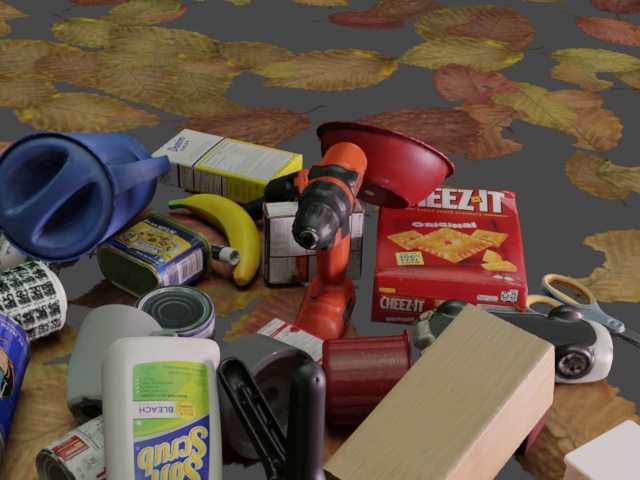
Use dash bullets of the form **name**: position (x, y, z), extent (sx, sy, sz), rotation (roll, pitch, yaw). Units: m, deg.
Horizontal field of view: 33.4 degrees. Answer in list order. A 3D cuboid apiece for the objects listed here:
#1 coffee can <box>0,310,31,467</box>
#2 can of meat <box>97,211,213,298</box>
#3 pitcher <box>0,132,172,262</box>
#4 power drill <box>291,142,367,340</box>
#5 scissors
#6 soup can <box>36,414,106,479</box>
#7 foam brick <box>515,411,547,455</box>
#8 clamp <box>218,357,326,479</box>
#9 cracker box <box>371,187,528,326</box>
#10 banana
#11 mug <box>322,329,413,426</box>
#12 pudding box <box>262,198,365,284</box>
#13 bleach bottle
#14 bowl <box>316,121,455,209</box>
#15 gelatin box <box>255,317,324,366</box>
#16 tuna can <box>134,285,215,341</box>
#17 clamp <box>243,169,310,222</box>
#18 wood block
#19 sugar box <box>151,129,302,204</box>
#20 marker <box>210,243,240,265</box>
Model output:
- **coffee can**: position (-0.320, 0.138, 0.949), extent (0.102, 0.103, 0.140), rotation (0, 32, -4)
- **can of meat**: position (-0.185, 0.020, 1.189), extent (0.102, 0.057, 0.083), rotation (24, 39, 30)
- **pitcher**: position (-0.250, -0.062, 1.186), extent (0.149, 0.145, 0.242), rotation (28, 11, 1)
- **power drill**: position (0.007, 0.014, 1.093), extent (0.057, 0.188, 0.184), rotation (11, 32, 10)
- **scissors**: position (0.296, 0.097, 1.145), extent (0.096, 0.016, 0.202), rotation (-16, 37, -24)
- **soup can**: position (-0.183, 0.186, 0.916), extent (0.069, 0.068, 0.102), rotation (29, 41, 35)
- **foam brick**: position (0.171, 0.156, 1.007), extent (0.078, 0.051, 0.052), rotation (19, 36, 23)
- **clamp**: position (-0.015, 0.184, 0.818), extent (0.036, 0.210, 0.165), rotation (-16, -4, -26)
- **cracker box**: position (0.144, 0.015, 1.210), extent (0.164, 0.072, 0.213), rotation (5, 32, 3)
- **banana**: position (-0.110, -0.009, 1.265), extent (0.069, 0.037, 0.198), rotation (-34, 41, -12)
- **mug**: position (0.044, 0.132, 1.014), extent (0.081, 0.093, 0.117), rotation (-3, 2, 0)
- **pudding box**: position (-0.008, 0.002, 1.199), extent (0.113, 0.090, 0.039), rotation (-4, 28, -11)
- **bleach bottle**: position (-0.116, 0.200, 0.846), extent (0.102, 0.068, 0.251), rotation (4, 54, -24)
- **bowl**: position (0.065, -0.076, 1.193), extent (0.162, 0.162, 0.055), rotation (15, 78, 18)
- **gelatin box**: position (-0.034, 0.120, 1.068), extent (0.089, 0.030, 0.073), rotation (23, 39, 29)
- **tuna can**: position (-0.151, 0.084, 1.108), extent (0.086, 0.034, 0.086), rotation (3, 35, -2)
- **clamp**: position (-0.037, -0.048, 1.254), extent (0.120, 0.171, 0.039), rotation (-9, 77, 0)
- **wood block**: position (0.105, 0.164, 0.902), extent (0.091, 0.090, 0.205), rotation (27, 56, 31)
- **sugar box**: position (-0.121, -0.093, 1.386), extent (0.176, 0.048, 0.093), rotation (12, 33, 21)
- **marker**: position (-0.140, 0.009, 1.224), extent (0.121, 0.020, 0.020), rotation (13, 31, 40)
